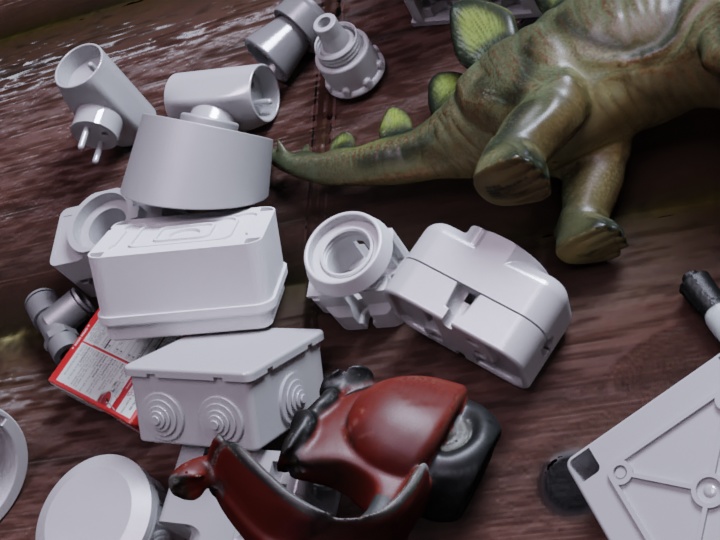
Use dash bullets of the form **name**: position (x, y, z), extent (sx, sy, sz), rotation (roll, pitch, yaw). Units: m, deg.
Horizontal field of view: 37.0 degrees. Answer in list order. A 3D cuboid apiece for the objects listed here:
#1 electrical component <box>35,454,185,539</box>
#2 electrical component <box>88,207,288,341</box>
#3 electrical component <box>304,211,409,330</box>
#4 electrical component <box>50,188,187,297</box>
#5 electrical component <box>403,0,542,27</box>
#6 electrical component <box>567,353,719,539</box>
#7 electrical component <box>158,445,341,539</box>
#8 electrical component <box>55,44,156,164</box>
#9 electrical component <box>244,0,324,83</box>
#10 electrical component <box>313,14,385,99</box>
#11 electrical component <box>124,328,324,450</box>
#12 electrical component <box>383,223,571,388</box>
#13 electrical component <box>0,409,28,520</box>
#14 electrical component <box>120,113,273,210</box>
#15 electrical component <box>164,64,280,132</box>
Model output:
- **electrical component**: position (-0.150, 0.156, 0.649), extent (0.080, 0.051, 0.080), rotation (-13, 55, 19)
- **electrical component**: position (-0.108, 0.002, 0.690), extent (0.113, 0.057, 0.078), rotation (-5, 20, 6)
- **electrical component**: position (0.000, 0.000, 0.670), extent (0.078, 0.057, 0.058), rotation (-5, 58, 24)
- **electrical component**: position (-0.170, -0.021, 0.769), extent (0.089, 0.055, 0.050), rotation (-10, 56, 21)
- **electrical component**: position (0.098, -0.275, 0.794), extent (0.105, 0.060, 0.186), rotation (2, 61, 28)
- **electrical component**: position (0.172, 0.109, 0.502), extent (0.109, 0.056, 0.108), rotation (-39, 50, 15)
- **electrical component**: position (-0.063, 0.138, 0.618), extent (0.089, 0.050, 0.055), rotation (-1, 60, 27)
- **electrical component**: position (-0.201, -0.120, 0.834), extent (0.043, 0.077, 0.079), rotation (-4, 59, 24)
- **electrical component**: position (-0.054, -0.177, 0.818), extent (0.055, 0.045, 0.045), rotation (-47, 51, -7)
- **electrical component**: position (-0.013, -0.157, 0.773), extent (0.048, 0.062, 0.048), rotation (-13, 55, 19)
- **electrical component**: position (-0.077, 0.069, 0.642), extent (0.100, 0.100, 0.048), rotation (0, 103, 27)
- **electrical component**: position (0.070, 0.016, 0.619), extent (0.095, 0.053, 0.059), rotation (29, 75, 26)
- **electrical component**: position (-0.281, 0.124, 0.703), extent (0.060, 0.108, 0.108), rotation (25, 73, 42)
- **electrical component**: position (-0.109, -0.072, 0.733), extent (0.099, 0.099, 0.064), rotation (14, 96, 33)
- **electrical component**: position (-0.108, -0.115, 0.805), extent (0.077, 0.044, 0.079), rotation (-1, 60, 26)
